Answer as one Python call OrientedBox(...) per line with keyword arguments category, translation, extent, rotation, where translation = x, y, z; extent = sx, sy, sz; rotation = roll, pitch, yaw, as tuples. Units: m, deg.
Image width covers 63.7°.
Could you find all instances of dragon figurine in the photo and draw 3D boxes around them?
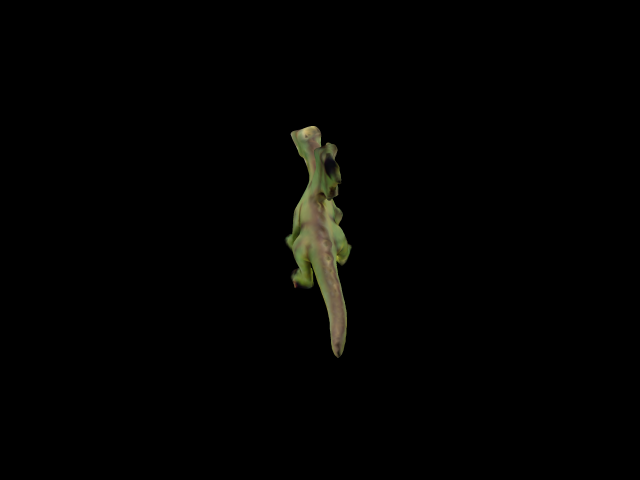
OrientedBox(category="dragon figurine", translation=(0.003, -0.043, 0.850), extent=(0.122, 0.237, 0.420), rotation=(-8, 45, -8))
